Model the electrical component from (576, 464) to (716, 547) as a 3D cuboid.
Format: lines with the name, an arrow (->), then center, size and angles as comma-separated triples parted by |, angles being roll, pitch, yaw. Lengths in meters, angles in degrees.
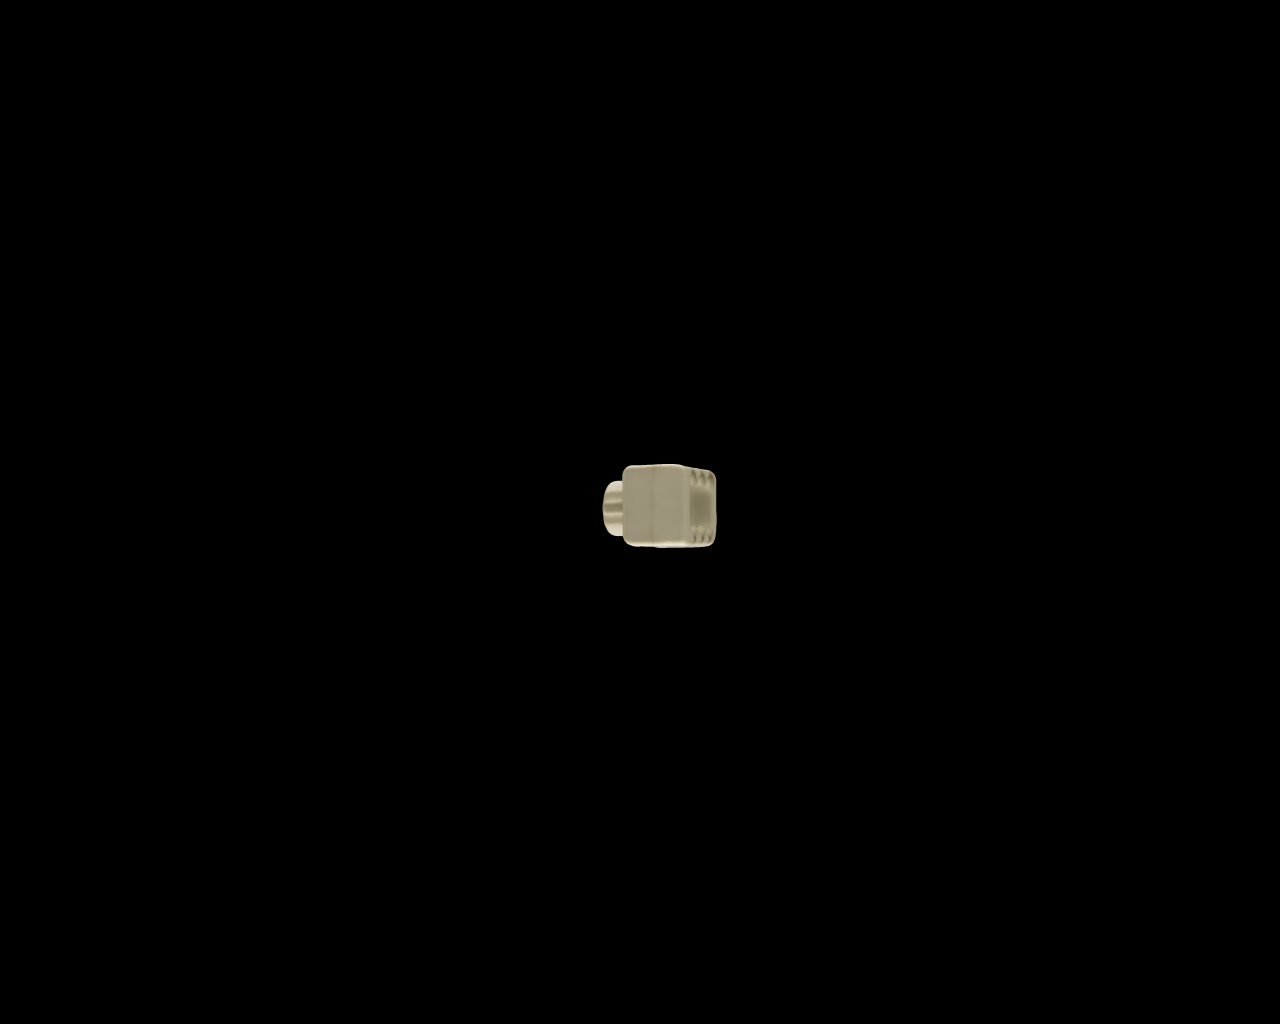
electrical component -> 0.001, -0.003, 0.650 | 0.077, 0.047, 0.066 | -1, -2, 20
